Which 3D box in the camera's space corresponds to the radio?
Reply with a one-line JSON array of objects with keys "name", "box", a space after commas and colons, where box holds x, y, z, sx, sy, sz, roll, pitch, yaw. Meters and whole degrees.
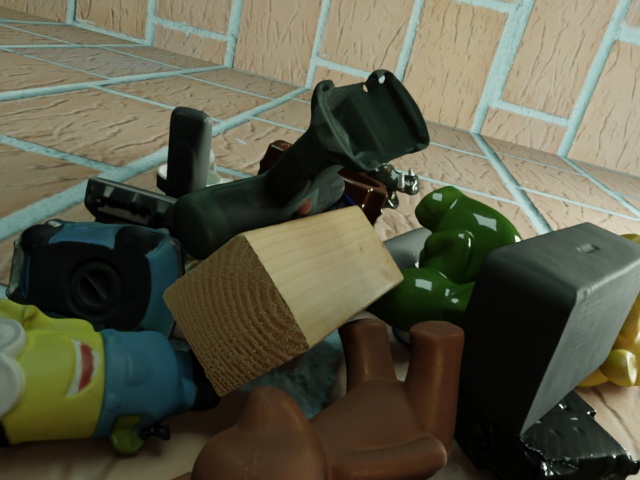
[{"name": "radio", "box": [0.203, 0.065, 0.461, 0.229, 0.131, 0.073, -9, 31, -45]}]

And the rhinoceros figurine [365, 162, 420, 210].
[{"name": "rhinoceros figurine", "box": [0.091, -0.107, 0.994, 0.191, 0.112, 0.073, 17, 18, 27]}]

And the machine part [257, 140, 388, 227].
[{"name": "machine part", "box": [0.002, -0.084, 0.868, 0.201, 0.087, 0.201, 24, 14, -3]}]

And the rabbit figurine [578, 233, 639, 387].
[{"name": "rabbit figurine", "box": [0.337, 0.100, 0.613, 0.122, 0.173, 0.162, -20, 20, 48]}]

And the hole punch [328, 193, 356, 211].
[{"name": "hole punch", "box": [-0.001, -0.002, 0.668, 0.092, 0.115, 0.142, 1, 23, -15]}]

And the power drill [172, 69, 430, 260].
[{"name": "power drill", "box": [-0.006, -0.063, 0.480, 0.232, 0.086, 0.207, -25, 0, -43]}]

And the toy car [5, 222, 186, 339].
[{"name": "toy car", "box": [-0.193, 0.039, 0.496, 0.162, 0.109, 0.103, 5, -2, 7]}]

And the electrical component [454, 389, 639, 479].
[{"name": "electrical component", "box": [0.180, 0.163, 0.464, 0.115, 0.058, 0.134, 6, 24, -25]}]

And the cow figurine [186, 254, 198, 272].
[{"name": "cow figurine", "box": [-0.089, 0.013, 0.644, 0.098, 0.068, 0.167, 22, 26, 4]}]

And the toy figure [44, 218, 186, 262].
[{"name": "toy figure", "box": [-0.225, 0.010, 0.580, 0.155, 0.064, 0.058, 10, 60, 1]}]

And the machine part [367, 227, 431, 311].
[{"name": "machine part", "box": [0.106, 0.034, 0.706, 0.079, 0.079, 0.243, 27, 24, 28]}]

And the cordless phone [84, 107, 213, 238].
[{"name": "cordless phone", "box": [-0.198, -0.073, 0.630, 0.147, 0.184, 0.089, 17, 26, 5]}]

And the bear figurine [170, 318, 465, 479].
[{"name": "bear figurine", "box": [-0.001, 0.123, 0.367, 0.196, 0.132, 0.120, 4, -7, -35]}]

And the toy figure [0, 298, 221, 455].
[{"name": "toy figure", "box": [-0.164, 0.102, 0.369, 0.180, 0.089, 0.082, 10, 25, -33]}]

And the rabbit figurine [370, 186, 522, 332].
[{"name": "rabbit figurine", "box": [0.137, 0.049, 0.576, 0.170, 0.121, 0.159, -34, 53, -26]}]
